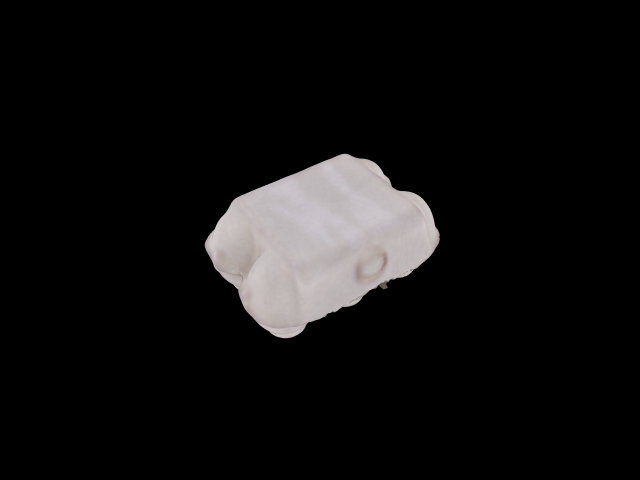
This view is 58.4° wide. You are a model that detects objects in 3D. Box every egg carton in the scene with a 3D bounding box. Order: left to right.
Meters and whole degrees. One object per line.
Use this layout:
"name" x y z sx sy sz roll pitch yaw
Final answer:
"egg carton" 0.004 0.001 0.400 0.150 0.069 0.107 -26 49 -25
